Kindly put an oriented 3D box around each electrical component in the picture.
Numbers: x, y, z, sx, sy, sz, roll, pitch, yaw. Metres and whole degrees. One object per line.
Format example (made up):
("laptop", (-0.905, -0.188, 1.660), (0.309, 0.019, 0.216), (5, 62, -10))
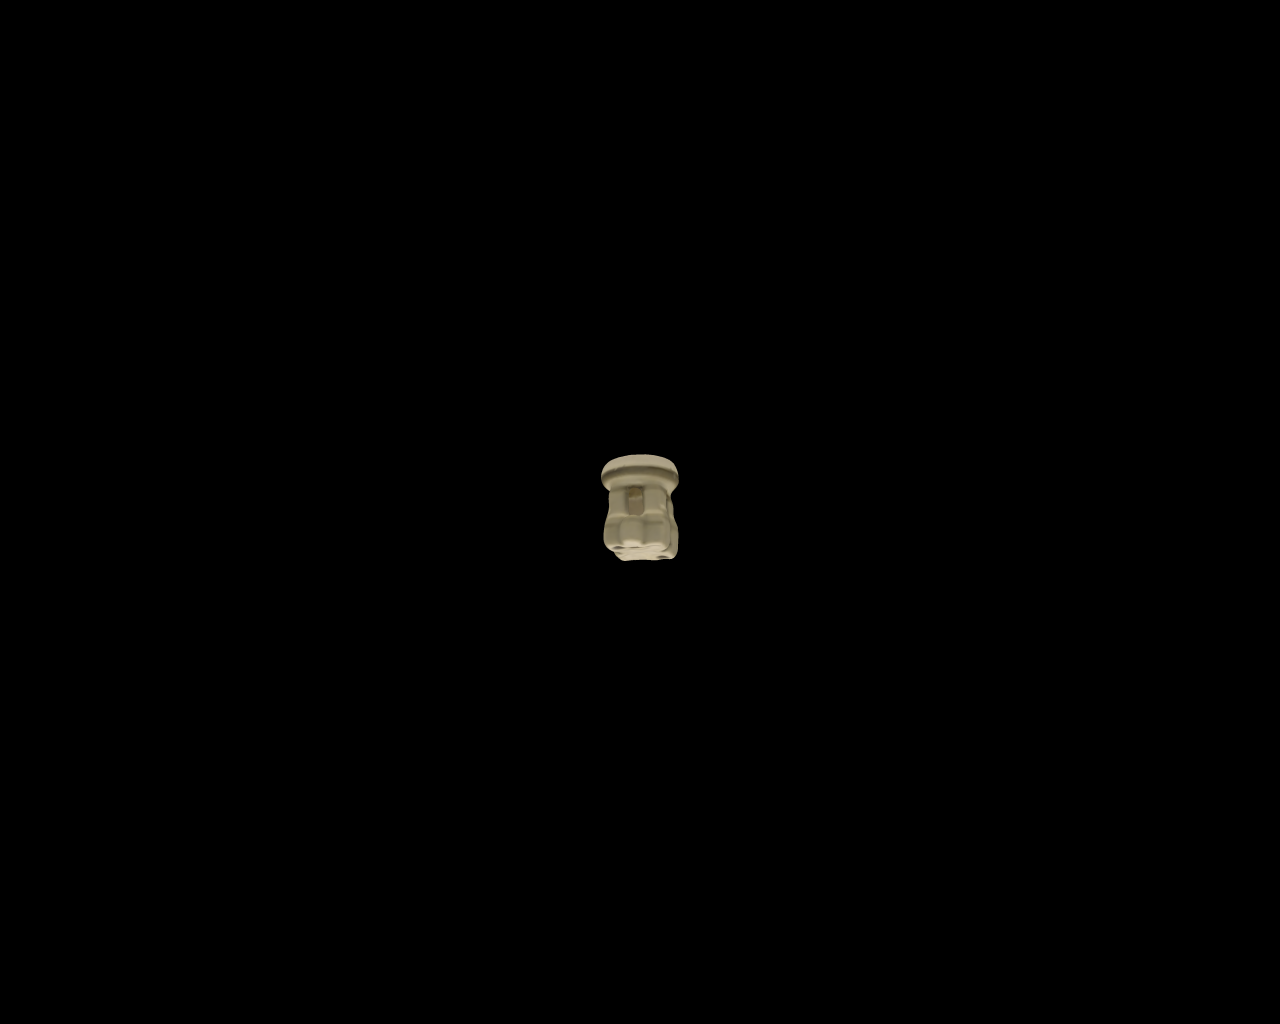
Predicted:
("electrical component", (0.001, -0.003, 0.650), (0.048, 0.055, 0.066), (-3, -16, 11))
